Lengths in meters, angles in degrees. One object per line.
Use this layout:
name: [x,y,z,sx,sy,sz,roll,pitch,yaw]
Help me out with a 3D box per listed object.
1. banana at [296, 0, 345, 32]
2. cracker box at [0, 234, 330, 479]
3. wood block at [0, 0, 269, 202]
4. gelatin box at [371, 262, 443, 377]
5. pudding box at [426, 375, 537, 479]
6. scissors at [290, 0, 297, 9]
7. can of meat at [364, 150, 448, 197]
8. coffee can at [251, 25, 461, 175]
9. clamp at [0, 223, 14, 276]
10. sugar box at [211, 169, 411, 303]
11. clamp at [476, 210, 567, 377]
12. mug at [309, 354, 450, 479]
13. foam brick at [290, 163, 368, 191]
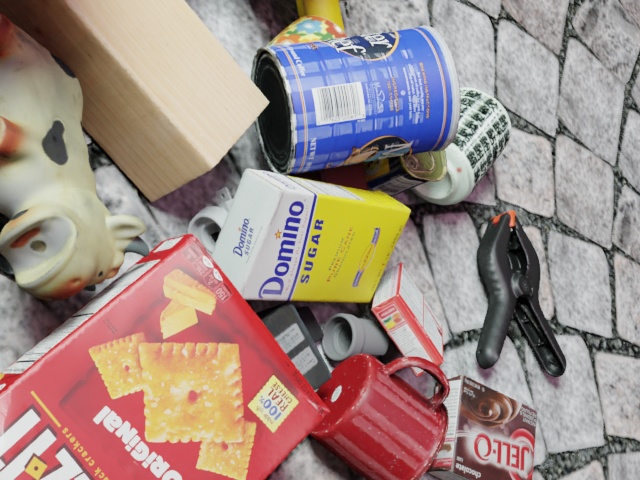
banana: [0.003,-0.225,0.962,0.069,0.037,0.198,-10,95,-58]
cracker box: [-0.120,0.123,0.707,0.213,0.072,0.164,-42,103,-28]
wood block: [-0.149,-0.141,0.793,0.206,0.090,0.090,49,49,-17]
gelatin box: [0.077,0.068,0.932,0.073,0.030,0.089,56,14,-12]
pudding box: [0.149,0.184,0.973,0.113,0.039,0.090,27,59,-32]
scissors: [-0.022,-0.310,1.015,0.096,0.016,0.202,-5,79,-44]
can of meat: [0.062,-0.090,0.963,0.057,0.084,0.102,7,70,-40]
coffee can: [0.027,-0.111,0.850,0.140,0.103,0.103,-11,81,-18]
clamp: [-0.277,-0.044,0.654,0.210,0.036,0.164,57,21,-6]
sugar box: [-0.005,0.001,0.845,0.175,0.048,0.093,3,113,-55]
clamp: [0.185,0.055,1.052,0.120,0.039,0.171,3,68,-47]
mug: [0.051,0.138,0.857,0.081,0.117,0.093,39,22,-18]
foam brick: [0.001,-0.068,0.924,0.051,0.053,0.078,0,75,-41]
